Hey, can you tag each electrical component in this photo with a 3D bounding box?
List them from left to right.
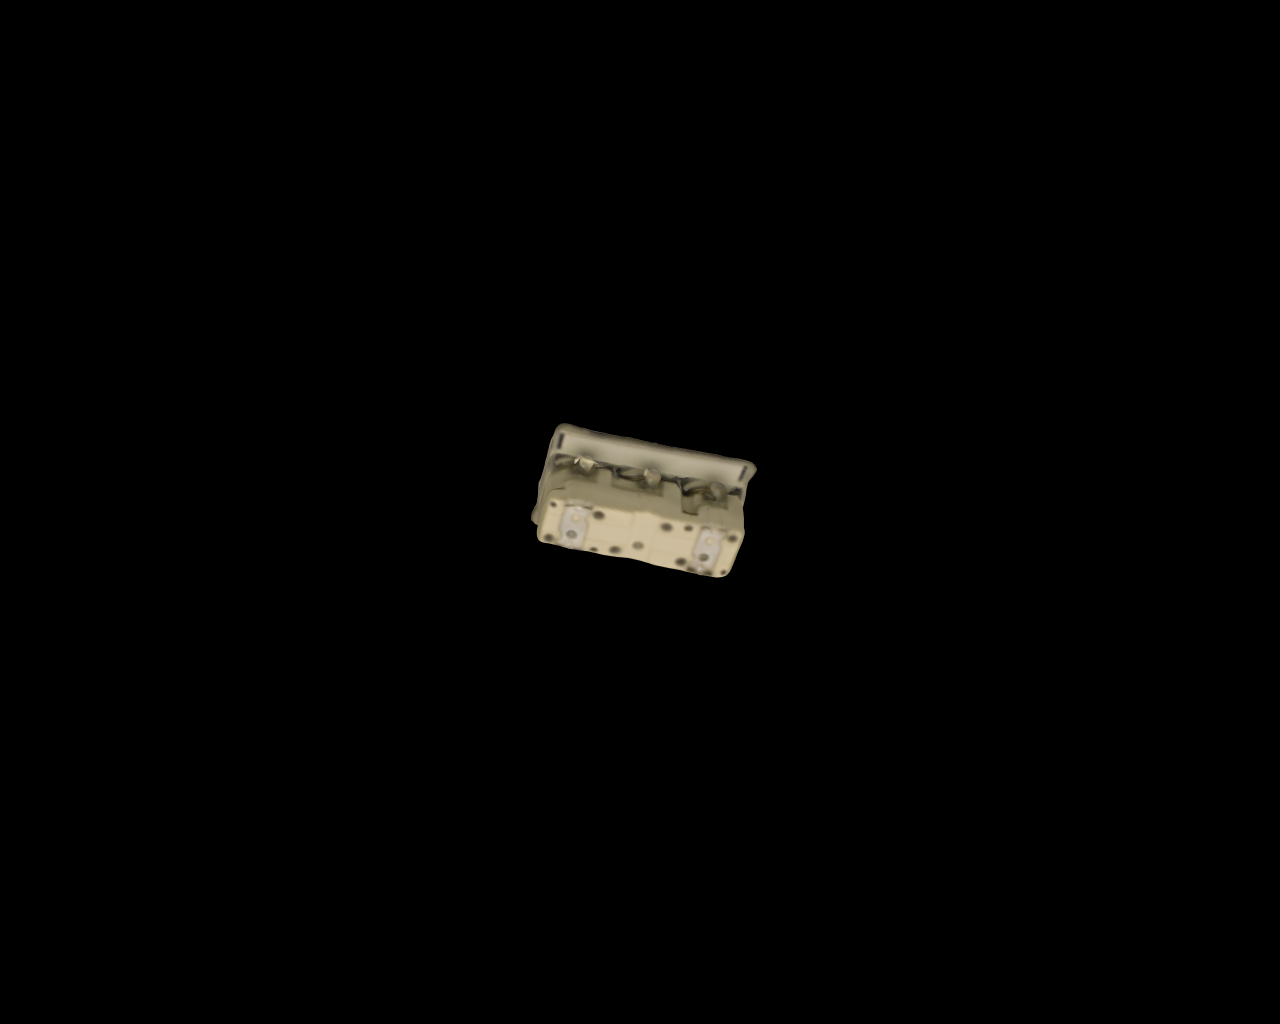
[{"bbox_3d":[0.001,-0.003,0.650,0.121,0.078,0.063,12,40,-10],"label":"electrical component"}]
